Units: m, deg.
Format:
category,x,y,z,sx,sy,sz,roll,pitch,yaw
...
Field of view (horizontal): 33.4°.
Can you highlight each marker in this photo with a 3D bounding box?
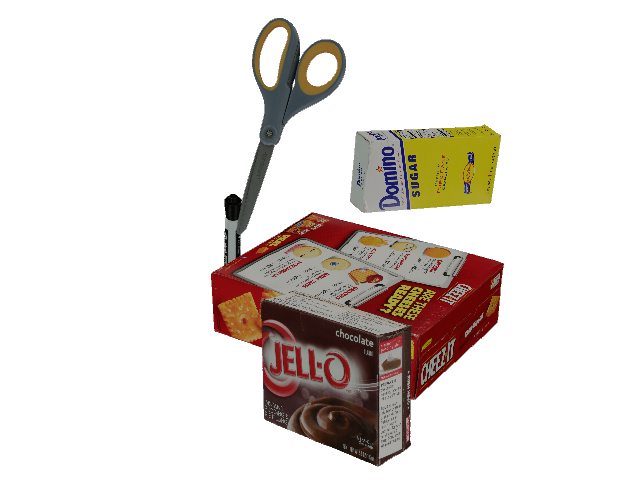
category,x,y,z,sx,sy,sz,roll,pitch,yaw
marker,-0.097,-0.002,1.182,0.020,0.121,0.020,3,41,-3

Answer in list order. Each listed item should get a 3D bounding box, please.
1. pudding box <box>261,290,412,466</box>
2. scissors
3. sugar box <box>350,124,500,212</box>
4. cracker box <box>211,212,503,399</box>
category,x,y,z,sx,sy,sz,roll,pitch,yaw
pudding box,0.009,0.089,0.717,0.114,0.090,0.039,12,20,41
scissors,-0.027,-0.104,0.981,0.096,0.202,0.016,2,-3,9
sugar box,0.127,-0.087,1.289,0.176,0.093,0.048,-7,26,-22
cracker box,0.034,0.053,0.969,0.214,0.072,0.163,16,30,31
